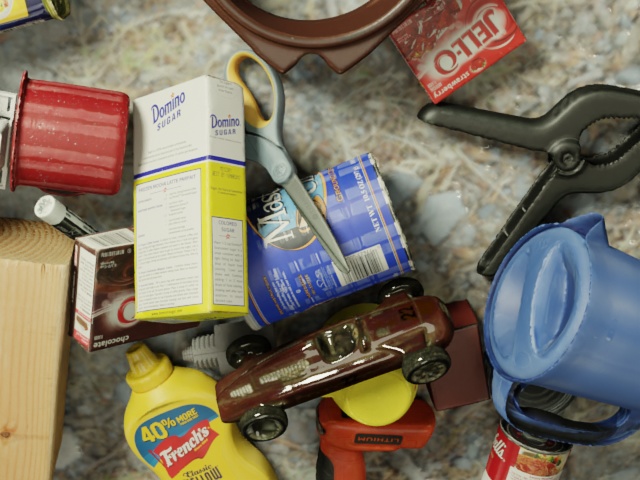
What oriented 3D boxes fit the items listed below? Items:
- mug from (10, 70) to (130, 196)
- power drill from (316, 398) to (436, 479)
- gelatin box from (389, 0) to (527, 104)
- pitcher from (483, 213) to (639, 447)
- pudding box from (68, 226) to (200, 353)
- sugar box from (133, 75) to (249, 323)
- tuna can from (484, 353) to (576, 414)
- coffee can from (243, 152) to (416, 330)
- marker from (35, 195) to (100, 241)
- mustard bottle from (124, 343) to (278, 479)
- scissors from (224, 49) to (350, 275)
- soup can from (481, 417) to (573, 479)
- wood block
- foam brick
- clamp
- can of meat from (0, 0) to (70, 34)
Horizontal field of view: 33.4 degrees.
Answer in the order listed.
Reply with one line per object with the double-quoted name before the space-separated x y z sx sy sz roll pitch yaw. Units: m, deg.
"mug" -0.194 -0.071 0.831 0.081 0.093 0.117 7 142 -13
"power drill" 0.056 0.237 0.984 0.184 0.057 0.188 5 111 -6
"gelatin box" 0.107 -0.163 0.842 0.089 0.030 0.073 -34 111 9
"pitcher" 0.264 0.093 0.895 0.242 0.145 0.149 20 145 -23
"pudding box" -0.146 0.035 0.869 0.113 0.039 0.090 -10 117 -40
"sugar box" -0.099 -0.028 0.808 0.048 0.094 0.176 11 76 -46
"tuna can" 0.191 0.120 0.961 0.086 0.034 0.086 -2 112 -4
"coffee can" -0.006 0.001 0.860 0.140 0.103 0.103 -21 112 4
"marker" -0.185 -0.001 0.860 0.020 0.020 0.121 -33 144 8
"mustard bottle" -0.117 0.171 0.944 0.096 0.058 0.191 -24 111 9
"scissors" -0.046 -0.051 0.824 0.096 0.016 0.202 -24 73 23
"soup can" 0.185 0.219 0.982 0.068 0.068 0.102 10 111 -9
"wood block" -0.256 0.093 0.884 0.090 0.090 0.206 7 111 -8
"foam brick" 0.116 0.102 0.937 0.051 0.053 0.078 -13 113 0
"clamp" 0.192 -0.078 0.880 0.210 0.036 0.164 -28 113 10
"can of meat" -0.242 -0.202 0.785 0.084 0.057 0.102 -15 112 4
